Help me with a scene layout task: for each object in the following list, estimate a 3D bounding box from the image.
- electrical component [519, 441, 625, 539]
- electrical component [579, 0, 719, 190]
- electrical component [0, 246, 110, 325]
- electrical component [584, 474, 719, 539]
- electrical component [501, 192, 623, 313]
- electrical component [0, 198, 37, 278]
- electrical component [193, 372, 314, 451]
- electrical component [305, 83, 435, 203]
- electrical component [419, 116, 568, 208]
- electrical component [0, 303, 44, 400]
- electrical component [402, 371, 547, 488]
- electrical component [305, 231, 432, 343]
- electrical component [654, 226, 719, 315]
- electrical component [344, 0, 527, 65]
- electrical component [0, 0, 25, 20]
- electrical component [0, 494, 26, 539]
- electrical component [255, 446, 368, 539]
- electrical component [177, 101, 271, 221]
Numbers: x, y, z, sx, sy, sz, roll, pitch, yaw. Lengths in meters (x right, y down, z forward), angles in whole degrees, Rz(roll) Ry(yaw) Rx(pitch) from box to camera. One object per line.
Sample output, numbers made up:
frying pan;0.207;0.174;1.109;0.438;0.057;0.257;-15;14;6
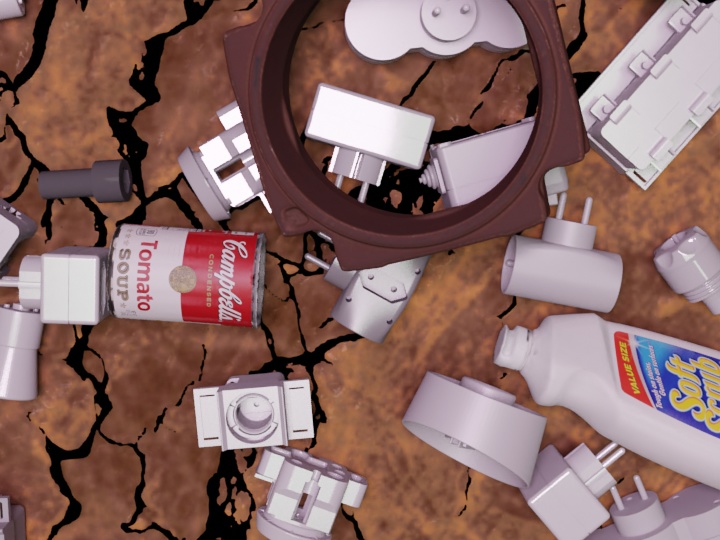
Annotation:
electrical component;0.158;0.150;0.775;0.077;0.065;0.047;-40;96;3
electrical component;0.214;-0.127;0.748;0.079;0.063;0.121;41;94;-5
electrical component;-0.214;0.009;0.749;0.077;0.065;0.047;2;96;-2
electrical component;0.207;0.186;0.787;0.138;0.052;0.073;-24;96;1
electrical component;0.147;-0.015;0.767;0.077;0.044;0.079;10;96;-3
electrical component;-0.281;-0.035;0.747;0.089;0.055;0.050;35;94;-5
electrical component;-0.074;0.098;0.764;0.081;0.064;0.042;-4;95;-2
electrical component;0.001;-0.082;0.754;0.083;0.047;0.075;16;94;-3
electrical component;0.090;-0.066;0.751;0.096;0.061;0.061;-16;97;0
electrical component;-0.247;0.056;0.766;0.044;0.044;0.065;11;91;-3
electrical component;0.080;0.111;0.755;0.099;0.099;0.064;21;88;-4
electrical component;0.000;0.000;0.765;0.079;0.043;0.077;29;95;-4
electrical component;0.244;0.003;0.773;0.043;0.043;0.062;-38;97;3
electrical component;0.059;-0.173;0.733;0.138;0.073;0.052;-6;96;-1
electrical component;-0.265;-0.187;0.739;0.065;0.044;0.044;-11;96;-5
electrical component;-0.306;0.198;0.768;0.121;0.063;0.078;-1;96;-1
electrical component;-0.041;0.166;0.776;0.078;0.058;0.057;20;93;-4
electrical component;-0.089;-0.070;0.749;0.057;0.058;0.078;-31;96;-1
